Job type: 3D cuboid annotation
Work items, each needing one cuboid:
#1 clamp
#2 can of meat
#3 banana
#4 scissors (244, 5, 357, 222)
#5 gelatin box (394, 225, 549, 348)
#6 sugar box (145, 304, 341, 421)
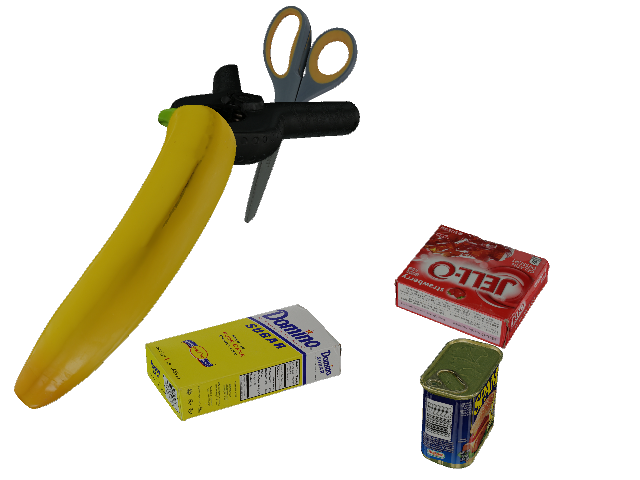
[{"bbox_3d":[-0.062,-0.090,0.758,0.120,0.039,0.171,19,23,29],"label":"clamp"},{"bbox_3d":[0.134,0.156,1.021,0.058,0.084,0.101,12,27,24],"label":"can of meat"},{"bbox_3d":[-0.082,-0.005,0.514,0.037,0.197,0.070,38,-43,-19],"label":"banana"},{"bbox_3d":[-0.017,-0.115,0.978,0.096,0.202,0.016,3,-3,10],"label":"scissors"},{"bbox_3d":[0.109,0.031,0.769,0.089,0.030,0.073,20,45,25],"label":"gelatin box"},{"bbox_3d":[-0.077,0.119,1.073,0.176,0.048,0.093,-16,32,-24],"label":"sugar box"}]
